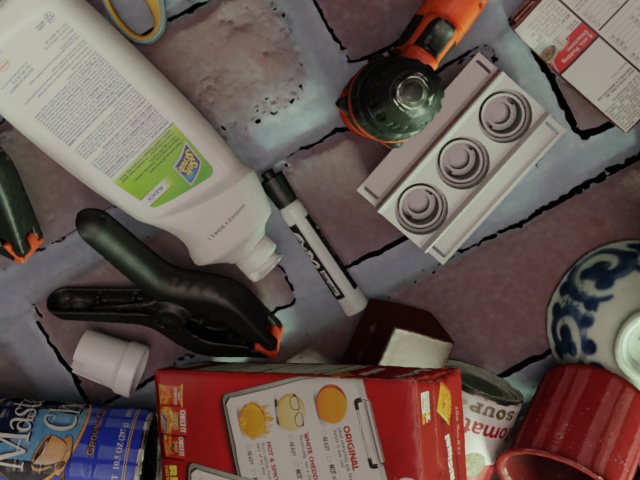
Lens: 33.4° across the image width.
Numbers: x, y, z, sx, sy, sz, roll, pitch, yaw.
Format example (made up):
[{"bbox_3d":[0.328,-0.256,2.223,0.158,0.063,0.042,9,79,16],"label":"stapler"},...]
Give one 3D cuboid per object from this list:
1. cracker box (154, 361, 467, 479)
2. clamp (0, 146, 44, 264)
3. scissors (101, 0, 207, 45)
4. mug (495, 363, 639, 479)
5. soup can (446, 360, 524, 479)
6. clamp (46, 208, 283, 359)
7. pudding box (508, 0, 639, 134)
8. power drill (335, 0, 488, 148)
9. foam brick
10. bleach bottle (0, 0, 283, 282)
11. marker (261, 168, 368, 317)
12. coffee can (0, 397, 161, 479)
[{"bbox_3d":[-0.008,0.166,0.714,0.214,0.071,0.164,-3,91,35],"label":"cracker box"},{"bbox_3d":[-0.262,-0.071,0.717,0.210,0.036,0.165,45,136,-13],"label":"clamp"},{"bbox_3d":[-0.127,-0.235,0.720,0.096,0.016,0.202,-13,101,2],"label":"scissors"},{"bbox_3d":[0.187,0.147,0.740,0.117,0.093,0.081,42,58,-17],"label":"mug"},{"bbox_3d":[0.097,0.146,0.768,0.068,0.068,0.102,20,101,-3],"label":"soup can"},{"bbox_3d":[-0.105,0.036,0.742,0.171,0.039,0.120,14,146,-5],"label":"clamp"},{"bbox_3d":[0.196,-0.141,0.713,0.113,0.039,0.090,39,114,-9],"label":"pudding box"},{"bbox_3d":[0.082,-0.141,0.660,0.057,0.184,0.187,38,90,-9],"label":"power drill"},{"bbox_3d":[0.051,0.089,0.758,0.051,0.053,0.078,18,104,-21],"label":"foam brick"},{"bbox_3d":[-0.129,-0.062,0.733,0.103,0.068,0.250,-43,100,10],"label":"bleach bottle"},{"bbox_3d":[-0.005,0.001,0.765,0.020,0.020,0.121,-32,99,7],"label":"marker"},{"bbox_3d":[-0.191,0.166,0.760,0.140,0.103,0.103,5,102,0],"label":"coffee can"}]
